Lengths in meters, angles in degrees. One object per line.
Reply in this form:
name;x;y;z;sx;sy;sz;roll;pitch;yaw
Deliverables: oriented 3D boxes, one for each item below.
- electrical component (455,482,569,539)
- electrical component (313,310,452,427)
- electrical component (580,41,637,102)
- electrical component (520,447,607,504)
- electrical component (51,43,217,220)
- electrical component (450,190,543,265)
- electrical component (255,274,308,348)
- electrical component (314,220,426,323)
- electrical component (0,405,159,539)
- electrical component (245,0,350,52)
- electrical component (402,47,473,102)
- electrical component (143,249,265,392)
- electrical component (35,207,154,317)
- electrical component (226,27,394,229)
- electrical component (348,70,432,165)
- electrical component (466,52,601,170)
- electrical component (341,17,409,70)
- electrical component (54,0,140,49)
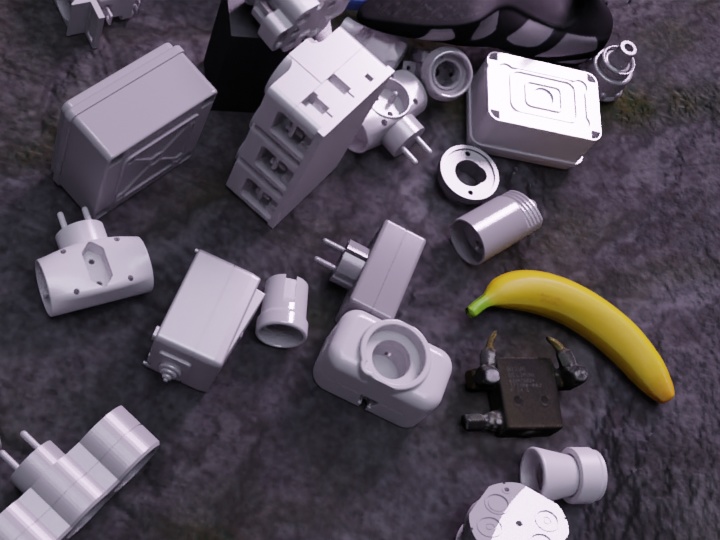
electrical component;0.112;0.201;0.794;0.080;0.051;0.080;5;41;-5
electrical component;0.019;0.075;0.831;0.095;0.059;0.053;26;60;-5
electrical component;0.244;-0.196;1.039;0.048;0.062;0.048;8;63;-15
electrical component;0.160;0.161;0.846;0.055;0.045;0.045;3;64;-18
electrical component;-0.175;-0.105;0.824;0.056;0.108;0.109;48;60;4
electrical component;0.122;-0.041;0.932;0.081;0.043;0.043;-29;77;-28
electrical component;-0.059;0.032;0.838;0.040;0.040;0.046;13;56;-13
electrical component;0.000;0.000;0.868;0.076;0.047;0.083;27;60;-5
electrical component;-0.209;0.140;0.724;0.074;0.052;0.138;43;60;4
electrical component;-0.054;-0.210;0.823;0.078;0.058;0.057;-36;83;-30
electrical component;0.072;-0.177;0.968;0.066;0.055;0.048;6;102;-16
electrical component;-0.116;0.045;0.797;0.061;0.061;0.096;25;60;-6
electrical component;-0.204;-0.011;0.805;0.077;0.043;0.079;-15;71;-25
electrical component;-0.046;-0.112;0.846;0.062;0.150;0.089;42;59;2
electrical component;0.030;-0.126;0.941;0.077;0.044;0.079;-38;82;-30
electrical component;0.157;-0.144;0.986;0.113;0.057;0.078;9;62;-15
electrical component;0.010;-0.205;0.974;0.062;0.043;0.043;34;59;1
electrical component;-0.225;-0.234;0.908;0.064;0.042;0.081;-20;74;-28
